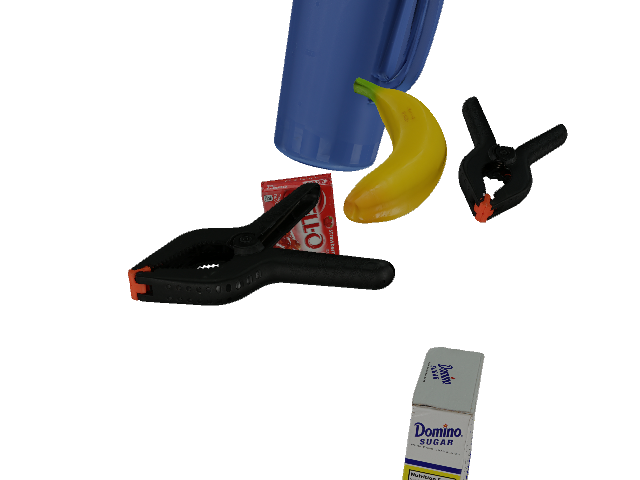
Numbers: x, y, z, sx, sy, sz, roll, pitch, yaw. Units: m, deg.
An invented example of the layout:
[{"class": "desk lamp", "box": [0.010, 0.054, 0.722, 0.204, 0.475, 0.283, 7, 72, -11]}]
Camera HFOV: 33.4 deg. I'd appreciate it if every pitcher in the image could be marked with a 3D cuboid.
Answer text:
[{"class": "pitcher", "box": [0.033, -0.194, 1.060, 0.145, 0.243, 0.149, 11, 19, -1]}]

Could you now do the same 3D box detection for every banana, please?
[{"class": "banana", "box": [0.053, -0.059, 0.737, 0.069, 0.037, 0.197, 4, 30, 1]}]

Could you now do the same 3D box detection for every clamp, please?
[{"class": "clamp", "box": [-0.061, 0.008, 0.908, 0.209, 0.036, 0.165, -10, 32, -13]}, {"class": "clamp", "box": [0.189, -0.092, 1.166, 0.120, 0.039, 0.171, 22, 49, 18]}]

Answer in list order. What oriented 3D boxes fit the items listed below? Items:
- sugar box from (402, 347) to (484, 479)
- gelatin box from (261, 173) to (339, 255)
[{"class": "sugar box", "box": [0.077, 0.170, 0.729, 0.048, 0.176, 0.093, 7, 19, 11]}, {"class": "gelatin box", "box": [-0.020, -0.021, 1.097, 0.073, 0.089, 0.030, -6, 29, -1]}]
